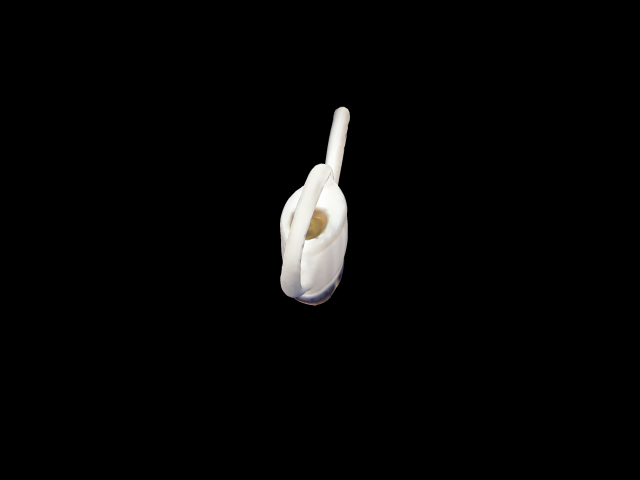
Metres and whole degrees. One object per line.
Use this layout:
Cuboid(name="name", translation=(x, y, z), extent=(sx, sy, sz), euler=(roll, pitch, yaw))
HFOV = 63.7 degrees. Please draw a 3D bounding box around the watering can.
Cuboid(name="watering can", translation=(0.003, -0.043, 0.850), extent=(0.104, 0.356, 0.219), euler=(12, -38, 10))
